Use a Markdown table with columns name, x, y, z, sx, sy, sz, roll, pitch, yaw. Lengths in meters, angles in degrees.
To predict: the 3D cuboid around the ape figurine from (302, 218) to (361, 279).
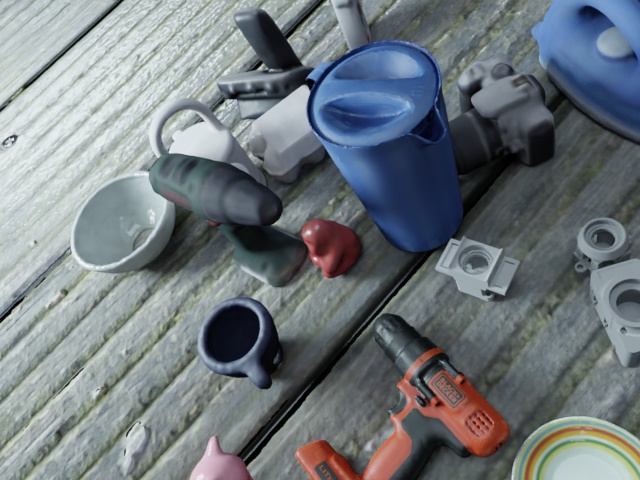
| name | x | y | z | sx | sy | sz | roll | pitch | yaw |
| --- | --- | --- | --- | --- | --- | --- | --- | --- | --- |
| ape figurine | 0.006 | 0.003 | 0.708 | 0.076 | 0.092 | 0.078 | -13 | 57 | 16 |

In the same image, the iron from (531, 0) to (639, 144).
| name | x | y | z | sx | sy | sz | roll | pitch | yaw |
| --- | --- | --- | --- | --- | --- | --- | --- | --- | --- |
| iron | 0.354 | -0.225 | 0.667 | 0.118 | 0.142 | 0.257 | -28 | 54 | 5 |

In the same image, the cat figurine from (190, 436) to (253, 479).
| name | x | y | z | sx | sy | sz | roll | pitch | yaw |
| --- | --- | --- | --- | --- | --- | --- | --- | --- | --- |
| cat figurine | -0.103 | 0.272 | 0.577 | 0.067 | 0.118 | 0.128 | 10 | 65 | 27 |

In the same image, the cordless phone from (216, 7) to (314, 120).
| name | x | y | z | sx | sy | sz | roll | pitch | yaw |
| --- | --- | --- | --- | --- | --- | --- | --- | --- | --- |
| cordless phone | -0.099 | -0.272 | 0.857 | 0.147 | 0.185 | 0.094 | -1 | 61 | 22 |

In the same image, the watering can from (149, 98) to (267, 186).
| name | x | y | z | sx | sy | sz | roll | pitch | yaw |
| --- | --- | --- | --- | --- | --- | --- | --- | --- | --- |
| watering can | -0.150 | -0.111 | 0.777 | 0.172 | 0.195 | 0.101 | 13 | 67 | 28 |

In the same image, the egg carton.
| name | x | y | z | sx | sy | sz | roll | pitch | yaw |
| --- | --- | --- | --- | --- | --- | --- | --- | --- | --- |
| egg carton | -0.028 | -0.157 | 0.831 | 0.150 | 0.070 | 0.107 | -38 | 54 | -2 |

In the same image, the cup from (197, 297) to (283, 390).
| name | x | y | z | sx | sy | sz | roll | pitch | yaw |
| --- | --- | --- | --- | --- | --- | --- | --- | --- | --- |
| cup | -0.075 | 0.133 | 0.662 | 0.092 | 0.095 | 0.117 | -39 | 54 | -2 |

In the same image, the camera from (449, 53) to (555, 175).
| name | x | y | z | sx | sy | sz | roll | pitch | yaw |
| --- | --- | --- | --- | --- | --- | --- | --- | --- | --- |
| camera | 0.201 | -0.151 | 0.713 | 0.136 | 0.101 | 0.143 | -27 | 54 | 6 |

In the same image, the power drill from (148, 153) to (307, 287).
| name | x | y | z | sx | sy | sz | roll | pitch | yaw |
| --- | --- | --- | --- | --- | --- | --- | --- | --- | --- |
| power drill | -0.098 | -0.026 | 0.696 | 0.228 | 0.209 | 0.076 | 24 | 73 | 32 |

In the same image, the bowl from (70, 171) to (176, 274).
| name | x | y | z | sx | sy | sz | roll | pitch | yaw |
| --- | --- | --- | --- | --- | --- | --- | --- | --- | --- |
| bowl | -0.277 | -0.016 | 0.847 | 0.167 | 0.075 | 0.167 | -10 | 58 | 17 |

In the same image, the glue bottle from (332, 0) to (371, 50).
| name | x | y | z | sx | sy | sz | roll | pitch | yaw |
| --- | --- | --- | --- | --- | --- | --- | --- | --- | --- |
| glue bottle | 0.038 | -0.357 | 0.858 | 0.037 | 0.174 | 0.078 | -15 | 57 | 14 |
